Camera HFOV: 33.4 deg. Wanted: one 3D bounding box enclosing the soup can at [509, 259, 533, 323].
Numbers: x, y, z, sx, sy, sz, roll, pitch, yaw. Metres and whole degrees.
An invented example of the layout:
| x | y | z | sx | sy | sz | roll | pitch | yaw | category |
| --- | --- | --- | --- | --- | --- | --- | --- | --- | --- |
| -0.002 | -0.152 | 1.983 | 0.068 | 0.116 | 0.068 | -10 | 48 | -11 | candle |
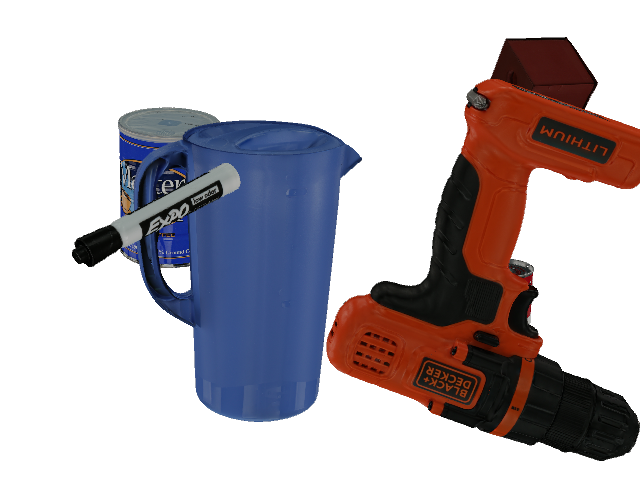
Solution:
| x | y | z | sx | sy | sz | roll | pitch | yaw | category |
| --- | --- | --- | --- | --- | --- | --- | --- | --- | --- |
| 0.196 | 0.077 | 1.167 | 0.068 | 0.102 | 0.068 | 0 | 15 | 0 | soup can |

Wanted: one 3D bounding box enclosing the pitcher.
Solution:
| x | y | z | sx | sy | sz | roll | pitch | yaw | category |
| --- | --- | --- | --- | --- | --- | --- | --- | --- | --- |
| -0.061 | 0.024 | 0.898 | 0.149 | 0.243 | 0.144 | 11 | 19 | 25 | pitcher |

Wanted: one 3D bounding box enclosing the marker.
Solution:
| x | y | z | sx | sy | sz | roll | pitch | yaw | category |
| --- | --- | --- | --- | --- | --- | --- | --- | --- | --- |
| -0.100 | -0.016 | 0.655 | 0.120 | 0.020 | 0.020 | -31 | 19 | -34 | marker |

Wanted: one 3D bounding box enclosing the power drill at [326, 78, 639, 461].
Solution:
| x | y | z | sx | sy | sz | roll | pitch | yaw | category |
| --- | --- | --- | --- | --- | --- | --- | --- | --- | --- |
| 0.116 | 0.019 | 0.585 | 0.184 | 0.188 | 0.057 | 20 | 12 | -5 | power drill |

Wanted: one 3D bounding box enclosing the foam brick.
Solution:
| x | y | z | sx | sy | sz | roll | pitch | yaw | category |
| --- | --- | --- | --- | --- | --- | --- | --- | --- | --- |
| 0.152 | -0.099 | 0.761 | 0.051 | 0.053 | 0.078 | -6 | -40 | -18 | foam brick |

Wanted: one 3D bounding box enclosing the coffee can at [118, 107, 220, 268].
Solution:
| x | y | z | sx | sy | sz | roll | pitch | yaw | category |
| --- | --- | --- | --- | --- | --- | --- | --- | --- | --- |
| -0.156 | -0.056 | 1.100 | 0.103 | 0.140 | 0.103 | 3 | 23 | -1 | coffee can |
